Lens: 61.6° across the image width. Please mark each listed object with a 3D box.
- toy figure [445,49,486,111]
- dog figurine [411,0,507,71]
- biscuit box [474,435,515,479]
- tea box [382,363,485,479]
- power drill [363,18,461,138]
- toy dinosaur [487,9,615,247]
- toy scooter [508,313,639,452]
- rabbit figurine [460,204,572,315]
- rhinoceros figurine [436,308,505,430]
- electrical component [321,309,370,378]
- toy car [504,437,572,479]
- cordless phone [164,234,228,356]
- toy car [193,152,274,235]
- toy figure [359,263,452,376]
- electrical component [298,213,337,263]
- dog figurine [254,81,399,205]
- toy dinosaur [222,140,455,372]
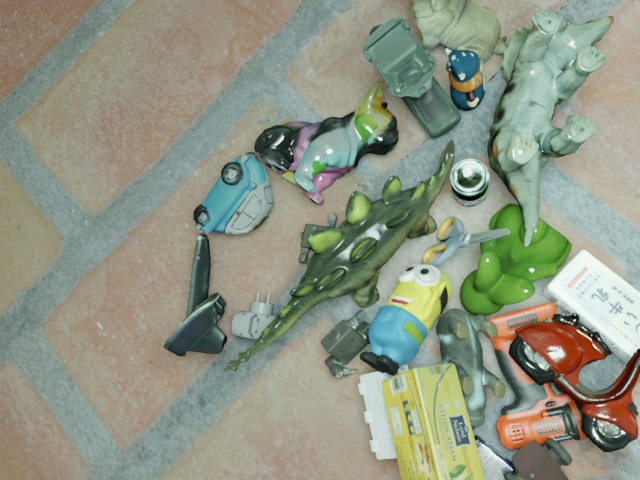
[{"bbox_3d":[0.226,-0.251,0.832,0.064,0.154,0.058,42,93,20],"label":"toy figure"},{"bbox_3d":[0.216,-0.362,0.842,0.173,0.190,0.121,8,80,14],"label":"dog figurine"},{"bbox_3d":[0.185,0.373,0.749,0.063,0.059,0.202,37,88,18],"label":"biscuit box"},{"bbox_3d":[0.146,0.257,0.703,0.068,0.098,0.169,-1,67,-23],"label":"tea box"},{"bbox_3d":[0.128,-0.267,0.837,0.086,0.207,0.232,-35,83,11],"label":"power drill"},{"bbox_3d":[0.303,-0.171,0.775,0.131,0.192,0.404,22,81,6],"label":"toy dinosaur"},{"bbox_3d":[0.345,0.158,0.683,0.135,0.075,0.184,-44,66,3],"label":"toy scooter"},{"bbox_3d":[0.271,0.046,0.769,0.121,0.159,0.170,36,103,9],"label":"rabbit figurine"},{"bbox_3d":[0.196,0.193,0.760,0.073,0.112,0.190,2,85,-27],"label":"rhinoceros figurine"},{"bbox_3d":[0.048,0.164,0.832,0.102,0.078,0.045,-41,47,-4],"label":"electrical component"},{"bbox_3d":[0.320,0.350,0.702,0.089,0.053,0.202,-37,89,-3],"label":"toy car"},{"bbox_3d":[-0.193,0.083,0.860,0.089,0.146,0.184,3,91,-4],"label":"cordless phone"},{"bbox_3d":[-0.135,-0.064,0.913,0.103,0.109,0.161,36,97,2],"label":"toy car"},{"bbox_3d":[0.128,0.114,0.791,0.082,0.089,0.180,21,65,26],"label":"toy figure"},{"bbox_3d":[-0.002,-0.003,0.904,0.063,0.021,0.094,11,81,17],"label":"electrical component"},{"bbox_3d":[0.021,-0.177,0.898,0.192,0.108,0.219,40,85,22],"label":"dog figurine"},{"bbox_3d":[0.045,0.024,0.794,0.105,0.198,0.471,40,88,22],"label":"toy dinosaur"}]
